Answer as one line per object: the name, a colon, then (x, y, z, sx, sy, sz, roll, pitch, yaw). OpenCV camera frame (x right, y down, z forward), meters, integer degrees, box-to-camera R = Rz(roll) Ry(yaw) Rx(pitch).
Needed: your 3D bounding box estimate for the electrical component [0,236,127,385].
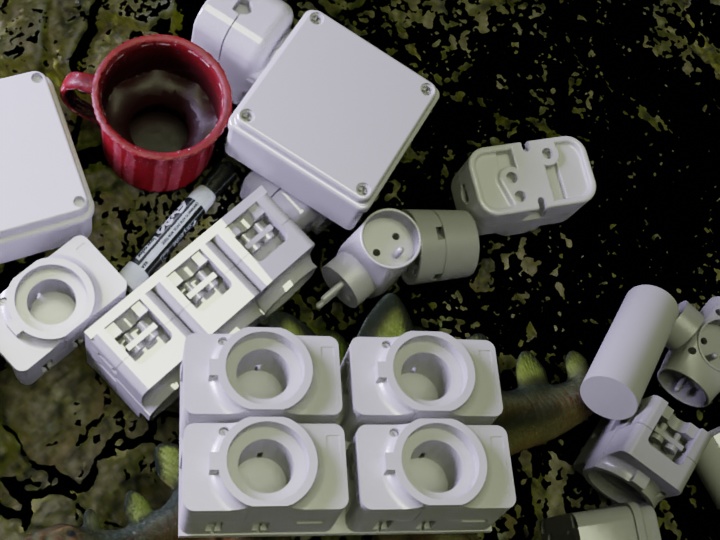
electrical component: (-0.204, 0.026, 0.714, 0.089, 0.055, 0.050, -42, 86, -21)

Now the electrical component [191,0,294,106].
electrical component: (-0.084, -0.163, 0.780, 0.059, 0.095, 0.053, 32, 69, -2)

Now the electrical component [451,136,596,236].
electrical component: (0.121, -0.061, 0.815, 0.095, 0.059, 0.053, -9, 75, -16)

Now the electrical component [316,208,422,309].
electrical component: (0.000, 0.000, 0.758, 0.079, 0.077, 0.043, -40, 86, -21)

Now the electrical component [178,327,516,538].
electrical component: (-0.010, 0.095, 0.629, 0.186, 0.060, 0.105, 2, 61, -12)

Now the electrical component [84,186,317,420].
electrical component: (-0.104, 0.026, 0.719, 0.150, 0.089, 0.061, -42, 86, -21)

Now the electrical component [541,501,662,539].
electrical component: (0.170, 0.218, 0.728, 0.057, 0.078, 0.113, -5, 74, -11)

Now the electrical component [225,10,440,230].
electrical component: (-0.020, -0.103, 0.737, 0.109, 0.056, 0.108, 32, 69, -2)

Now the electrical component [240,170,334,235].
electrical component: (-0.032, -0.067, 0.784, 0.095, 0.053, 0.059, -41, 86, -21)

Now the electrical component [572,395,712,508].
electrical component: (0.194, 0.131, 0.754, 0.050, 0.089, 0.055, 37, 69, 0)

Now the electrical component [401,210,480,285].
electrical component: (0.057, -0.018, 0.790, 0.047, 0.055, 0.055, -4, 74, -18)

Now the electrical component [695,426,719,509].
electrical component: (0.278, 0.157, 0.791, 0.043, 0.043, 0.081, -24, 80, -19)

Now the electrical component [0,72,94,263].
electrical component: (-0.235, -0.071, 0.736, 0.078, 0.057, 0.113, -18, 78, -18)

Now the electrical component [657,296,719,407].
electrical component: (0.252, 0.050, 0.818, 0.079, 0.044, 0.077, 41, 69, 2)
